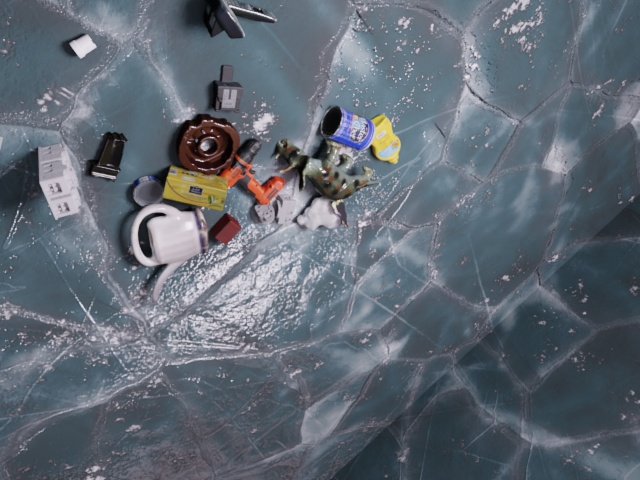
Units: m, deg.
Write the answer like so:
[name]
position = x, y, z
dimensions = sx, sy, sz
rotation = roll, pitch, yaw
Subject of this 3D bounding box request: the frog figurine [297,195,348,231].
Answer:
[frog figurine]
position = 0.005, -0.089, 1.763
dimensions = 0.158, 0.125, 0.135
rotation = -12, 149, 25

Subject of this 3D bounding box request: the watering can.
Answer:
[watering can]
position = -0.445, 0.030, 1.562
dimensions = 0.225, 0.106, 0.339
rotation = -15, 128, -20
